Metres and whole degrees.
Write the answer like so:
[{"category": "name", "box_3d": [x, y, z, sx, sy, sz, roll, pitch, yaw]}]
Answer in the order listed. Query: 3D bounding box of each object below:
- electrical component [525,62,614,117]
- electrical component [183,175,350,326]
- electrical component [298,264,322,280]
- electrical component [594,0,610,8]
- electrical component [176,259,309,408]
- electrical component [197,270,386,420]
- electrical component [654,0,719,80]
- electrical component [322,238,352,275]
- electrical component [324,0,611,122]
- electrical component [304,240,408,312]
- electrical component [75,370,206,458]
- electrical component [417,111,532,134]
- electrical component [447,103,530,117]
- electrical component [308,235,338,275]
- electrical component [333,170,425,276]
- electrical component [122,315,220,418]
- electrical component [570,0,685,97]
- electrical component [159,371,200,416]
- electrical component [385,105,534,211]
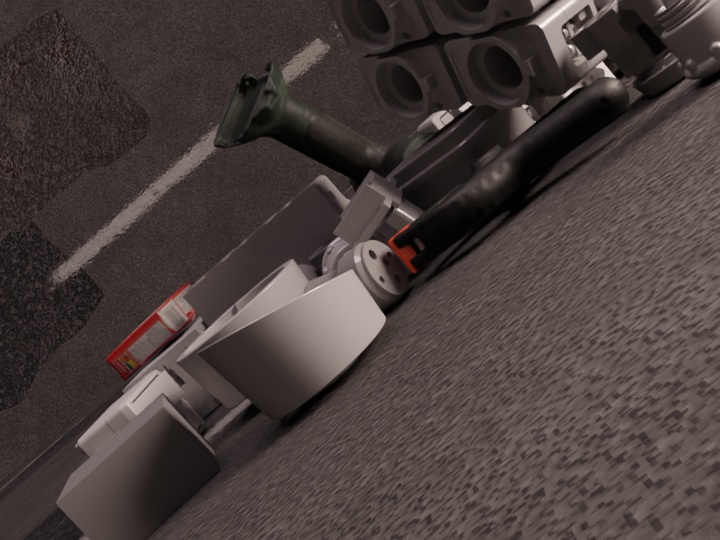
[{"category": "electrical component", "box_3d": [0.132, -0.145, 0.796, 0.047, 0.083, 0.076, -43, 6, -22]}, {"category": "electrical component", "box_3d": [-0.061, 0.002, 0.914, 0.150, 0.089, 0.061, -39, 6, 15]}, {"category": "electrical component", "box_3d": [-0.047, 0.030, 0.858, 0.062, 0.048, 0.048, -47, 5, 12]}, {"category": "electrical component", "box_3d": [0.234, -0.225, 0.842, 0.089, 0.061, 0.150, -41, 6, 3]}, {"category": "electrical component", "box_3d": [-0.068, 0.050, 0.752, 0.108, 0.060, 0.108, -40, 6, 5]}, {"category": "electrical component", "box_3d": [-0.036, 0.038, 0.624, 0.099, 0.064, 0.099, -40, 6, 5]}, {"category": "electrical component", "box_3d": [0.174, -0.133, 0.556, 0.048, 0.062, 0.048, -41, 6, 5]}, {"category": "electrical component", "box_3d": [0.000, 0.000, 0.777, 0.048, 0.048, 0.062, -41, 14, -2]}, {"category": "electrical component", "box_3d": [0.065, -0.167, 0.734, 0.060, 0.105, 0.186, -41, 25, -29]}, {"category": "electrical component", "box_3d": [-0.002, 0.012, 0.693, 0.055, 0.045, 0.045, -37, 7, 32]}, {"category": "electrical component", "box_3d": [-0.161, 0.123, 0.803, 0.061, 0.061, 0.096, -40, 6, 12]}, {"category": "electrical component", "box_3d": [0.102, -0.132, 0.994, 0.096, 0.061, 0.061, -42, 6, -10]}, {"category": "electrical component", "box_3d": [0.104, -0.120, 0.877, 0.042, 0.081, 0.063, -42, -16, -15]}, {"category": "electrical component", "box_3d": [-0.004, -0.008, 0.840, 0.055, 0.047, 0.055, -40, 6, 5]}, {"category": "electrical component", "box_3d": [0.021, -0.031, 0.749, 0.042, 0.064, 0.081, -55, 6, 18]}, {"category": "electrical component", "box_3d": [-0.140, 0.081, 0.972, 0.089, 0.061, 0.150, -40, 6, 14]}, {"category": "electrical component", "box_3d": [0.174, -0.140, 0.634, 0.078, 0.057, 0.058, -37, 7, 33]}, {"category": "electrical component", "box_3d": [-0.162, 0.117, 0.880, 0.045, 0.055, 0.045, -40, 6, 5]}, {"category": "electrical component", "box_3d": [0.074, -0.076, 0.790, 0.078, 0.057, 0.113, -46, 8, -37]}]
